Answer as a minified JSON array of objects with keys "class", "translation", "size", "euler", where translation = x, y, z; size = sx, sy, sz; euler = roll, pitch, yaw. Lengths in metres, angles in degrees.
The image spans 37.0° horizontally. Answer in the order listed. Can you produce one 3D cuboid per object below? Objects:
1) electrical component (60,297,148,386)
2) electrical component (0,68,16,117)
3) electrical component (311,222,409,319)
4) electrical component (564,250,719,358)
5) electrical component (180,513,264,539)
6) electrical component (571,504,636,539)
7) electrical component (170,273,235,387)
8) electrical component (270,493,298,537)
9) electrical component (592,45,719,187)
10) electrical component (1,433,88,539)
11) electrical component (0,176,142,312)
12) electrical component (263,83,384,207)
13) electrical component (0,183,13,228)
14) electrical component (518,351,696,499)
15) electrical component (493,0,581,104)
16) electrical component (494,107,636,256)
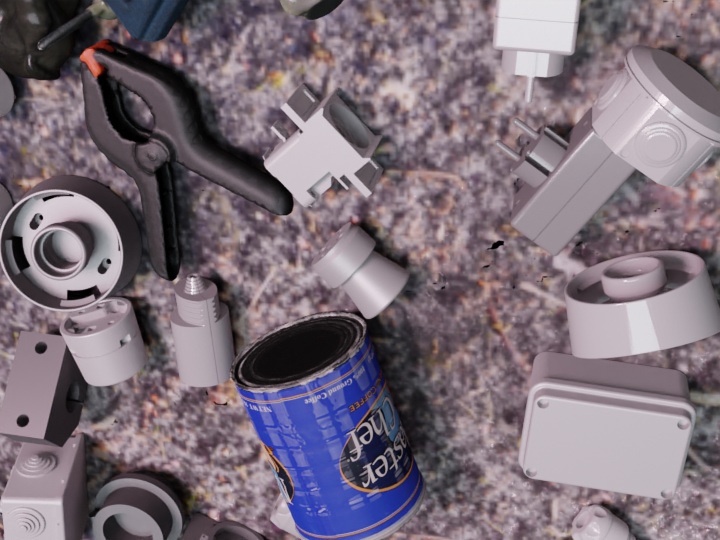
[{"class":"electrical component","translation":[-0.191,0.054,0.809],"size":[0.055,0.055,0.047],"euler":[-7,118,15]},{"class":"electrical component","translation":[-0.271,-0.115,0.730],"size":[0.040,0.078,0.040],"euler":[11,117,22]},{"class":"electrical component","translation":[0.000,0.000,0.749],"size":[0.055,0.045,0.045],"euler":[42,116,-10]},{"class":"electrical component","translation":[0.183,0.027,0.699],"size":[0.099,0.099,0.064],"euler":[-12,107,16]},{"class":"electrical component","translation":[-0.074,0.283,0.870],"size":[0.186,0.105,0.060],"euler":[28,118,-3]},{"class":"electrical component","translation":[0.193,0.206,0.819],"size":[0.061,0.035,0.035],"euler":[36,117,-10]},{"class":"electrical component","translation":[-0.117,0.040,0.793],"size":[0.043,0.043,0.081],"euler":[1,116,11]},{"class":"electrical component","translation":[-0.036,0.194,0.853],"size":[0.062,0.043,0.043],"euler":[29,118,-5]},{"class":"electrical component","translation":[0.182,-0.093,0.647],"size":[0.080,0.080,0.051],"euler":[34,123,-7]},{"class":"electrical component","translation":[-0.252,0.191,0.864],"size":[0.048,0.099,0.099],"euler":[3,117,-4]},{"class":"electrical component","translation":[-0.211,-0.019,0.784],"size":[0.099,0.064,0.099],"euler":[1,105,2]},{"class":"electrical component","translation":[-0.026,-0.079,0.717],"size":[0.064,0.042,0.081],"euler":[-38,103,29]},{"class":"electrical component","translation":[-0.298,-0.023,0.778],"size":[0.043,0.077,0.079],"euler":[43,116,-11]},{"class":"electrical component","translation":[0.173,0.110,0.762],"size":[0.113,0.057,0.078],"euler":[8,117,7]},{"class":"electrical component","translation":[0.105,-0.139,0.646],"size":[0.047,0.065,0.076],"euler":[6,117,8]},{"class":"electrical component","translation":[0.122,-0.067,0.689],"size":[0.076,0.047,0.083],"euler":[35,117,-7]}]
